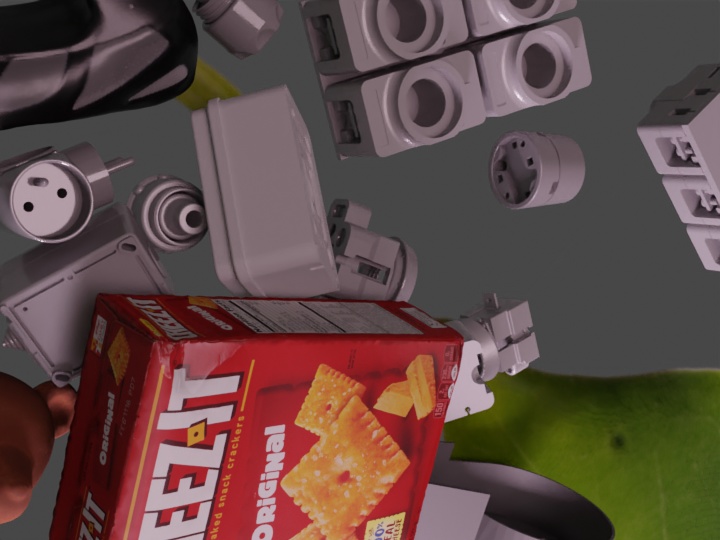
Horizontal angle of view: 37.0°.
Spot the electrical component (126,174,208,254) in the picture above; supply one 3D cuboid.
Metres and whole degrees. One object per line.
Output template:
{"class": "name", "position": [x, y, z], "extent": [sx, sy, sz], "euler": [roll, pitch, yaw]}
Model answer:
{"class": "electrical component", "position": [-0.108, -0.032, 0.630], "extent": [0.048, 0.062, 0.048], "euler": [-3, 97, -28]}

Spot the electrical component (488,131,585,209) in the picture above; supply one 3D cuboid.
{"class": "electrical component", "position": [0.128, -0.072, 0.773], "extent": [0.047, 0.055, 0.055], "euler": [-5, 98, -34]}

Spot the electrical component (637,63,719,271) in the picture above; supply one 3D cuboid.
{"class": "electrical component", "position": [0.295, -0.081, 0.867], "extent": [0.089, 0.062, 0.150], "euler": [-43, 115, -20]}

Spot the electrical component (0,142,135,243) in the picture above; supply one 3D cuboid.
{"class": "electrical component", "position": [-0.162, -0.046, 0.588], "extent": [0.079, 0.077, 0.044], "euler": [-27, 108, -26]}

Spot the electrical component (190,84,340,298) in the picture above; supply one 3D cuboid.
{"class": "electrical component", "position": [-0.055, -0.040, 0.626], "extent": [0.057, 0.078, 0.113], "euler": [-13, 71, 5]}

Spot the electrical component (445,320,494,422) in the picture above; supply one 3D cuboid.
{"class": "electrical component", "position": [0.036, 0.073, 0.721], "extent": [0.089, 0.055, 0.050], "euler": [-17, 106, -5]}

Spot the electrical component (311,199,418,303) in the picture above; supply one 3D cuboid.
{"class": "electrical component", "position": [0.000, 0.000, 0.703], "extent": [0.057, 0.058, 0.078], "euler": [20, 85, -28]}

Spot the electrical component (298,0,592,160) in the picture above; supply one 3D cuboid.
{"class": "electrical component", "position": [0.065, -0.151, 0.722], "extent": [0.186, 0.060, 0.105], "euler": [-22, 106, -27]}

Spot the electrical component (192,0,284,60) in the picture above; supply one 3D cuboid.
{"class": "electrical component", "position": [-0.080, -0.160, 0.644], "extent": [0.062, 0.043, 0.043], "euler": [39, 76, -27]}

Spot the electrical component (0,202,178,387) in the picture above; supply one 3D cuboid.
{"class": "electrical component", "position": [-0.157, 0.014, 0.601], "extent": [0.096, 0.061, 0.061], "euler": [-29, 120, -4]}

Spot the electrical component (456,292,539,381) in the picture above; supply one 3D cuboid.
{"class": "electrical component", "position": [0.093, 0.051, 0.771], "extent": [0.055, 0.048, 0.066], "euler": [-25, 108, -34]}
